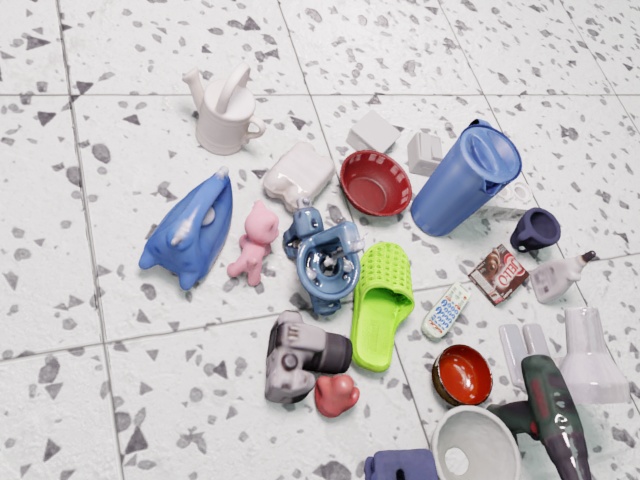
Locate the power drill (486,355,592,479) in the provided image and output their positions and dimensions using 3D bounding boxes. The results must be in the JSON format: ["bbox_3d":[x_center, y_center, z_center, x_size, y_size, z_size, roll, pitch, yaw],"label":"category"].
[{"bbox_3d":[0.358,0.320,0.964,0.076,0.208,0.229,9,60,-16],"label":"power drill"}]

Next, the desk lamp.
[{"bbox_3d":[0.445,0.220,1.050,0.118,0.213,0.203,1,62,-20],"label":"desk lamp"}]

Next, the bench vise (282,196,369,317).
[{"bbox_3d":[0.000,0.008,0.990,0.122,0.219,0.207,-29,76,-31],"label":"bench vise"}]

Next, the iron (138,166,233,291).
[{"bbox_3d":[-0.205,-0.050,0.989,0.119,0.141,0.258,27,56,-5],"label":"iron"}]

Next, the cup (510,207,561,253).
[{"bbox_3d":[0.453,-0.007,1.250,0.118,0.095,0.091,-24,73,-30],"label":"cup"}]

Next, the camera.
[{"bbox_3d":[-0.015,0.195,0.952,0.137,0.100,0.143,13,59,-14],"label":"camera"}]

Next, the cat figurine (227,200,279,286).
[{"bbox_3d":[-0.110,0.000,1.013,0.067,0.117,0.128,20,57,-10],"label":"cat figurine"}]

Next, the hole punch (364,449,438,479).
[{"bbox_3d":[0.128,0.390,0.906,0.101,0.091,0.108,7,60,-18],"label":"hole punch"}]

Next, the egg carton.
[{"bbox_3d":[-0.040,-0.128,1.140,0.107,0.069,0.150,36,56,1],"label":"egg carton"}]

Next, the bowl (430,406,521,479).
[{"bbox_3d":[0.251,0.373,0.973,0.168,0.074,0.167,9,60,-16],"label":"bowl"}]

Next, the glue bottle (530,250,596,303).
[{"bbox_3d":[0.506,0.066,1.183,0.037,0.173,0.078,3,61,-19],"label":"glue bottle"}]

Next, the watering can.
[{"bbox_3d":[-0.180,-0.259,1.083,0.173,0.194,0.101,13,58,-14],"label":"watering can"}]

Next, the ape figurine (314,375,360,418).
[{"bbox_3d":[0.031,0.250,0.945,0.078,0.092,0.076,38,56,2],"label":"ape figurine"}]
